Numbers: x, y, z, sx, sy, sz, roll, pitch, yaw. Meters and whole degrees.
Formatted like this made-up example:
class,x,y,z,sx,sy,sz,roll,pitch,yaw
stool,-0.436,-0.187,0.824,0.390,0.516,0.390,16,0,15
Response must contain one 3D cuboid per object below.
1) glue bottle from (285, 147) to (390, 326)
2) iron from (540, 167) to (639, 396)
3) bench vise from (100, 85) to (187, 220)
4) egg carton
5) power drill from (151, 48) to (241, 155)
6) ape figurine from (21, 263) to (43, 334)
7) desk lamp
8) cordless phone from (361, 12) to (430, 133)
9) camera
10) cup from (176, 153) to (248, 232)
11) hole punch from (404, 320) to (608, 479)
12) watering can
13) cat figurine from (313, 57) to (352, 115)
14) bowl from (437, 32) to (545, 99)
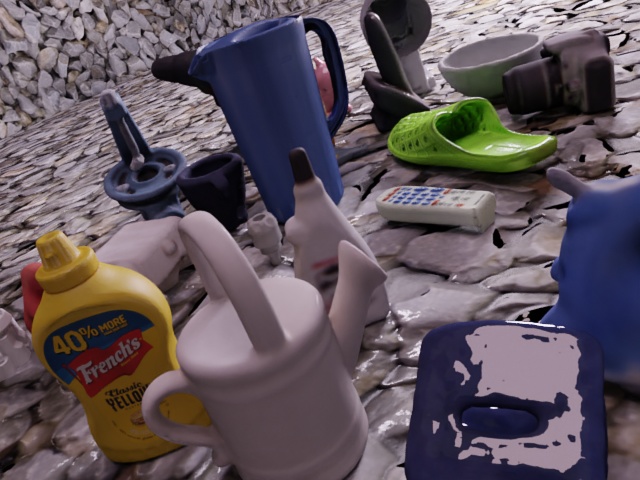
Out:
class,x,y,z,sx,sy,sz,roll,pitch,yaw
glue bottle,0.004,0.002,0.488,0.078,0.173,0.037,-20,27,-2
iron,0.262,0.011,0.338,0.257,0.142,0.119,-2,32,30
bench vise,-0.277,-0.116,0.839,0.122,0.220,0.206,-35,31,-28
egg carton,-0.215,0.029,0.694,0.107,0.069,0.150,-7,29,22
power drill,-0.164,-0.238,1.004,0.229,0.209,0.075,-9,29,20
ape figurine,-0.310,0.068,0.659,0.076,0.092,0.078,-15,27,9
desk lamp,0.138,-0.367,1.044,0.118,0.214,0.203,-16,27,6
cordless phone,0.110,-0.287,0.944,0.094,0.185,0.147,-19,27,0
camera,0.325,-0.236,0.801,0.136,0.101,0.143,-12,28,14
cup,-0.130,-0.055,0.768,0.092,0.095,0.117,-27,28,-15
hole punch,0.106,0.106,0.318,0.108,0.091,0.101,-4,31,27
watering can,-0.035,0.062,0.378,0.100,0.194,0.173,9,38,43
cat figurine,0.015,-0.301,1.105,0.067,0.118,0.127,-23,27,-6
bowl,0.281,-0.275,0.933,0.167,0.075,0.167,-15,27,8
